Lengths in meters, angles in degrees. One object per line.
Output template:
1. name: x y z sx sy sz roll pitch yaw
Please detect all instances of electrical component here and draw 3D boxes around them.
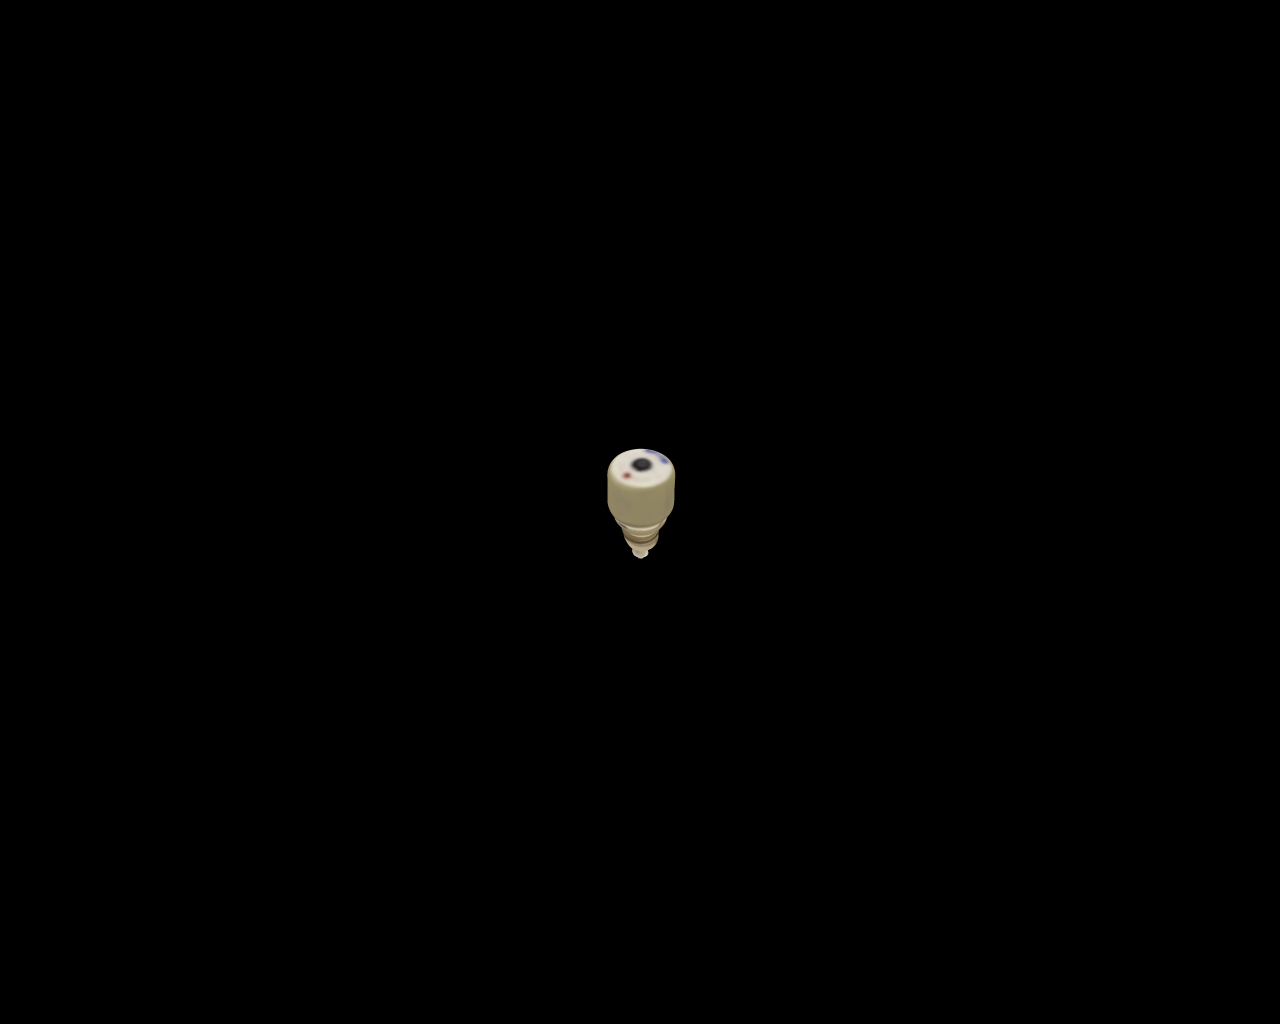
1. electrical component: 0.001 -0.003 0.650 0.040 0.078 0.040 0 42 0
